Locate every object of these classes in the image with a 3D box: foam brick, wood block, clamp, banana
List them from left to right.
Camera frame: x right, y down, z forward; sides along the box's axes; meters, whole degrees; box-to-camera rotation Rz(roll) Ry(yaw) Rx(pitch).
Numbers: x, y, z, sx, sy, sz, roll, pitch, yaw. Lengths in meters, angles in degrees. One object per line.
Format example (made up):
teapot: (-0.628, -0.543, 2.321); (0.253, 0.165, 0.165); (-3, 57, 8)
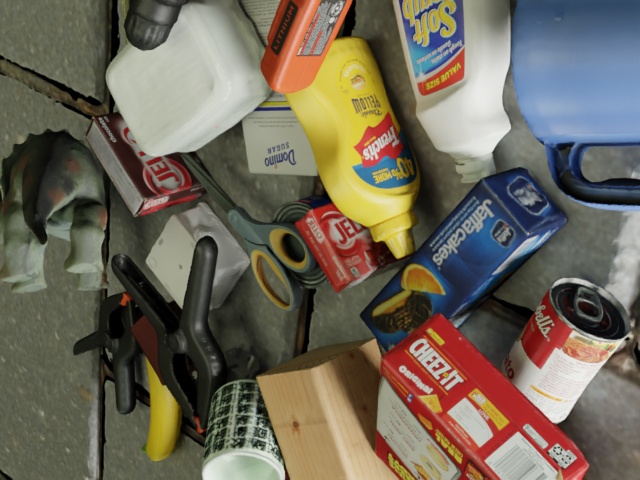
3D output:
clamp: (-0.254, 0.119, 1.306); (0.120, 0.039, 0.172); (34, 122, 25)
banana: (-0.192, 0.194, 1.272); (0.070, 0.037, 0.198); (28, 123, 34)
foam brick: (-0.167, 0.114, 1.208); (0.078, 0.052, 0.051); (56, 135, 12)
clamp: (-0.151, 0.099, 1.129); (0.165, 0.036, 0.210); (-1, 103, 44)
wood block: (0.028, 0.210, 1.023); (0.091, 0.090, 0.206); (-16, 93, 47)

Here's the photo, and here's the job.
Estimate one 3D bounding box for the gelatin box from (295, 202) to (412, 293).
gelatin box: (0.032, -0.001, 0.942); (0.030, 0.089, 0.073); (-40, 75, 45)

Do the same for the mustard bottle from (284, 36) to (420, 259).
mustard bottle: (0.036, -0.075, 0.906); (0.058, 0.096, 0.191); (-25, 86, 43)

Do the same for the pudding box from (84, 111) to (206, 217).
pudding box: (-0.181, -0.086, 1.121); (0.113, 0.089, 0.039); (54, 135, 16)

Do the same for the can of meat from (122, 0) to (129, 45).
can of meat: (-0.147, -0.203, 1.071); (0.084, 0.057, 0.102); (14, 115, 38)

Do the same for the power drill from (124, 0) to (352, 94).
power drill: (-0.073, -0.199, 0.861); (0.188, 0.057, 0.185); (40, 122, 22)

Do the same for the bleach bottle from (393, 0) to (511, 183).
bleach bottle: (0.108, -0.169, 0.828); (0.103, 0.067, 0.251); (0, 107, 44)

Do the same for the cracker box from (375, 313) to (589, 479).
cracker box: (0.123, 0.177, 0.871); (0.164, 0.072, 0.214); (46, 161, 24)

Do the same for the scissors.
scissors: (-0.066, -0.026, 1.033); (0.096, 0.016, 0.202); (-42, 74, 44)

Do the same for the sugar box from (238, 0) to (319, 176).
sugar box: (-0.034, -0.149, 0.987); (0.094, 0.048, 0.176); (7, 112, 42)

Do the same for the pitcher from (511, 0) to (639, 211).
pitcher: (0.251, -0.109, 0.661); (0.243, 0.144, 0.149); (6, 131, 40)

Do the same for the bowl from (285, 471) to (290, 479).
bowl: (-0.047, 0.288, 1.131); (0.162, 0.055, 0.162); (-6, 82, 45)

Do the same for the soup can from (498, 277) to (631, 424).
soup can: (0.188, 0.088, 0.836); (0.068, 0.068, 0.102); (44, 131, 25)

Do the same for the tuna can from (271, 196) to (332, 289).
tuna can: (-0.007, 0.001, 1.022); (0.086, 0.033, 0.086); (18, 116, 40)
